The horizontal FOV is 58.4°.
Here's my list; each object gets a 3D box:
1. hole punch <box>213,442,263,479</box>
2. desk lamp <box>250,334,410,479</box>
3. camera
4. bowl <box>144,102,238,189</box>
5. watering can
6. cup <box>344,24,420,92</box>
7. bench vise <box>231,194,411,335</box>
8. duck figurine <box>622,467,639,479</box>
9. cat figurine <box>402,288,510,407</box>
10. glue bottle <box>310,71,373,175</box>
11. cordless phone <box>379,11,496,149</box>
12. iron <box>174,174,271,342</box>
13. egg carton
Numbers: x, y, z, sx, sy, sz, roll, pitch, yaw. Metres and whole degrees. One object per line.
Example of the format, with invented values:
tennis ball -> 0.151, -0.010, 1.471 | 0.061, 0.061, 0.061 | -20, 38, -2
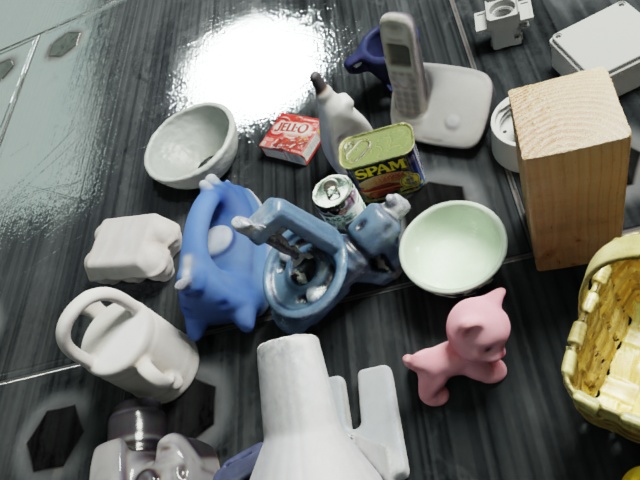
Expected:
hole punch -> -0.062, 0.261, 0.593 | 0.108, 0.091, 0.101 | -29, 51, 5
desk lamp -> 0.005, 0.189, 0.532 | 0.117, 0.214, 0.203 | -17, 53, 14
camera -> -0.202, 0.248, 0.660 | 0.143, 0.101, 0.136 | -22, 52, 10
bowl -> -0.198, -0.141, 0.938 | 0.167, 0.075, 0.167 | -12, 54, 17
watering can -> -0.247, 0.123, 0.705 | 0.172, 0.195, 0.101 | 7, 62, 29
cup -> 0.102, -0.262, 0.868 | 0.117, 0.095, 0.091 | -22, 52, 10
bench vise -> -0.002, -0.003, 0.660 | 0.121, 0.220, 0.207 | 31, 75, 37
duck figurine -> 0.300, 0.215, 0.461 | 0.104, 0.086, 0.077 | 16, 66, 32
cat figurine -> 0.143, 0.106, 0.586 | 0.127, 0.118, 0.067 | -27, 51, 6
glue bottle -> 0.024, -0.166, 0.788 | 0.078, 0.174, 0.037 | -36, 51, -1
cordless phone -> 0.150, -0.212, 0.754 | 0.147, 0.186, 0.094 | 16, 66, 32
iron -> -0.138, -0.003, 0.774 | 0.118, 0.142, 0.258 | -12, 54, 17
egg carton -> -0.284, 0.016, 0.875 | 0.150, 0.070, 0.107 | -6, 56, 21
